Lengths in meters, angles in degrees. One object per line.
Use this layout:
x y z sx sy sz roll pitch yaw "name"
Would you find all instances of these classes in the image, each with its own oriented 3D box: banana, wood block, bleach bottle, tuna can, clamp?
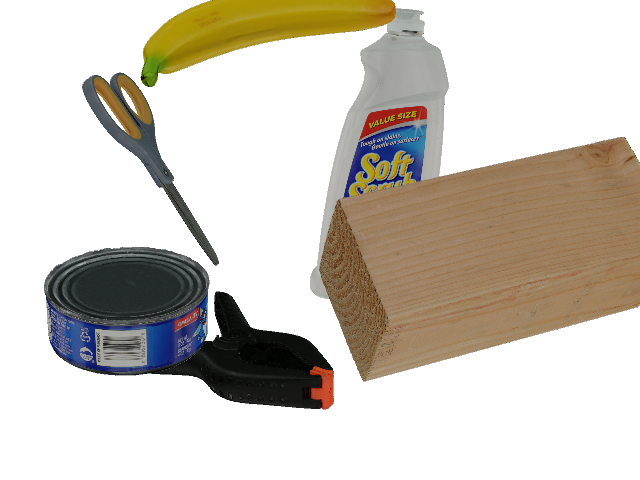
-0.045 -0.148 0.751 0.197 0.037 0.070 -21 52 -21 "banana"
0.114 0.011 0.696 0.205 0.091 0.090 -13 -29 -17 "wood block"
0.052 -0.072 0.918 0.102 0.251 0.068 7 17 6 "bleach bottle"
-0.102 0.036 0.567 0.086 0.034 0.086 2 25 -1 "tuna can"
-0.067 0.088 0.864 0.210 0.036 0.164 11 22 32 "clamp"

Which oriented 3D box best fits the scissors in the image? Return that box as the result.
-0.147 -0.075 0.983 0.016 0.201 0.096 -27 27 20 "scissors"
